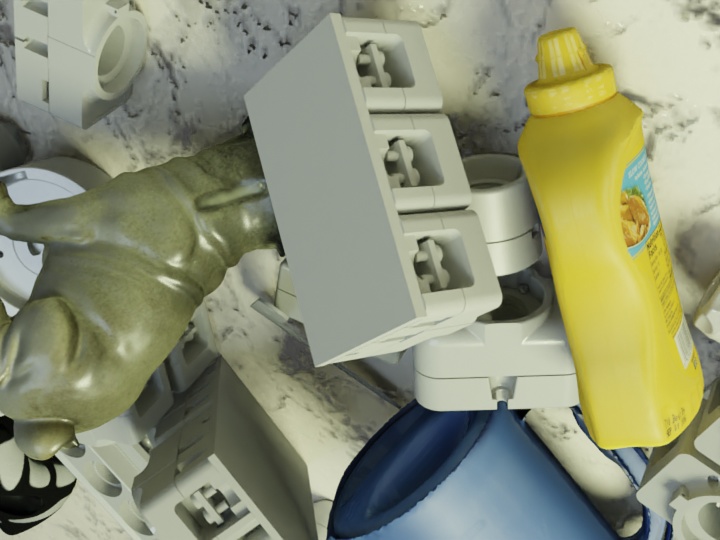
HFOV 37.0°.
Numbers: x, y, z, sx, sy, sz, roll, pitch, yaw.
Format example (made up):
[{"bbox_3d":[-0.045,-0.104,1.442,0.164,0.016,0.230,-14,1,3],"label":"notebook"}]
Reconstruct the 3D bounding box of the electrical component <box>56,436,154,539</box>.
[{"bbox_3d":[-0.180,0.141,0.824,0.079,0.063,0.121,-30,104,41],"label":"electrical component"}]

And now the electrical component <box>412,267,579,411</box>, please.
[{"bbox_3d":[0.076,0.037,0.588,0.095,0.053,0.059,-2,124,4],"label":"electrical component"}]

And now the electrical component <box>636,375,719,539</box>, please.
[{"bbox_3d":[0.255,0.133,0.565,0.186,0.060,0.105,34,133,4],"label":"electrical component"}]

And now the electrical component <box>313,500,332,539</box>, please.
[{"bbox_3d":[-0.023,0.227,0.796,0.054,0.059,0.095,-24,108,40],"label":"electrical component"}]

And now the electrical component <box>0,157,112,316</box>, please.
[{"bbox_3d":[-0.200,-0.023,0.713,0.108,0.060,0.108,3,110,8],"label":"electrical component"}]

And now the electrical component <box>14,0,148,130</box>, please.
[{"bbox_3d":[-0.161,-0.134,0.623,0.056,0.050,0.089,25,132,13],"label":"electrical component"}]

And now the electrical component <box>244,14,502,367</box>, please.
[{"bbox_3d":[0.006,-0.038,0.537,0.089,0.062,0.150,-30,71,51],"label":"electrical component"}]

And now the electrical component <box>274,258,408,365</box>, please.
[{"bbox_3d":[0.000,0.000,0.627,0.083,0.047,0.075,24,131,14],"label":"electrical component"}]

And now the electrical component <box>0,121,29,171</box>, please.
[{"bbox_3d":[-0.255,-0.072,0.715,0.043,0.062,0.043,16,128,21],"label":"electrical component"}]

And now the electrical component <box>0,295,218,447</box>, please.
[{"bbox_3d":[-0.206,0.055,0.748,0.186,0.105,0.060,8,126,26],"label":"electrical component"}]

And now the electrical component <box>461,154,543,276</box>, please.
[{"bbox_3d":[0.067,-0.030,0.563,0.055,0.055,0.047,7,122,26],"label":"electrical component"}]

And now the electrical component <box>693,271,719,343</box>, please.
[{"bbox_3d":[0.201,0.025,0.530,0.062,0.043,0.043,31,132,6],"label":"electrical component"}]

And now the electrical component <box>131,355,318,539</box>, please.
[{"bbox_3d":[-0.083,0.138,0.683,0.060,0.186,0.105,-35,103,2],"label":"electrical component"}]
